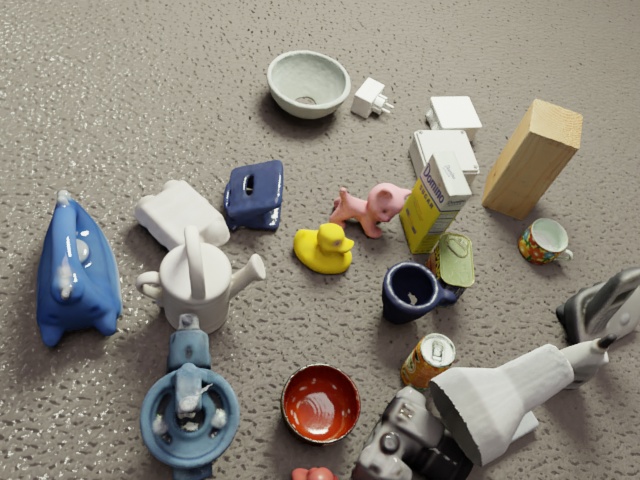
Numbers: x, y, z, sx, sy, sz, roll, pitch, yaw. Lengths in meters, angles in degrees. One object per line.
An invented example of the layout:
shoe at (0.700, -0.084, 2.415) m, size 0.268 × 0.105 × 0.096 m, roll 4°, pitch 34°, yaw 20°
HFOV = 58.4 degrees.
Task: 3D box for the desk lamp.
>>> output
desk lamp at (0.235, 0.222, 0.777) m, size 0.204 × 0.213 × 0.117 m, roll -20°, pitch 63°, yaw -22°

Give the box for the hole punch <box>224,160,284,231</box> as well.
hole punch at (-0.112, -0.079, 0.977) m, size 0.101 × 0.091 × 0.108 m, roll 4°, pitch 57°, yaw -8°

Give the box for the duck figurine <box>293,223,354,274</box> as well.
duck figurine at (0.009, 0.003, 0.951) m, size 0.104 × 0.086 × 0.077 m, roll 23°, pitch 56°, yaw 4°

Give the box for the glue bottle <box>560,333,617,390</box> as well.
glue bottle at (0.393, 0.180, 0.861) m, size 0.078 × 0.173 × 0.037 m, roll 7°, pitch 56°, yaw -7°

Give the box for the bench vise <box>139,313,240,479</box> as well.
bench vise at (-0.175, 0.183, 0.716) m, size 0.122 × 0.220 × 0.207 m, roll -18°, pitch 62°, yaw -21°

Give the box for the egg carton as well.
egg carton at (-0.224, -0.028, 0.935) m, size 0.150 × 0.069 × 0.107 m, roll 41°, pitch 59°, yaw 15°

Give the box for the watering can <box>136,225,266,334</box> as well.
watering can at (-0.169, 0.050, 0.819) m, size 0.173 × 0.194 × 0.100 m, roll -24°, pitch 64°, yaw -24°

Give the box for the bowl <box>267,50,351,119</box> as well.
bowl at (-0.026, -0.298, 1.148) m, size 0.167 × 0.075 × 0.167 m, roll 5°, pitch 56°, yaw -8°

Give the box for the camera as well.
camera at (0.135, 0.290, 0.781) m, size 0.136 × 0.101 × 0.143 m, roll 32°, pitch 57°, yaw 10°

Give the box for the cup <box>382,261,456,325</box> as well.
cup at (0.148, 0.096, 0.913) m, size 0.118 × 0.095 × 0.091 m, roll 12°, pitch 56°, yaw -4°

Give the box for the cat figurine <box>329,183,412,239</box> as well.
cat figurine at (0.089, -0.064, 0.992) m, size 0.128 × 0.118 × 0.067 m, roll 11°, pitch 56°, yaw -4°

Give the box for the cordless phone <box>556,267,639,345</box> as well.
cordless phone at (0.487, 0.095, 0.928) m, size 0.148 × 0.185 × 0.094 m, roll -19°, pitch 63°, yaw -22°

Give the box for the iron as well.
iron at (-0.364, 0.015, 0.835) m, size 0.119 × 0.141 × 0.258 m, roll -9°, pitch 60°, yaw -17°

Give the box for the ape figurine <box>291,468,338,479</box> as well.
ape figurine at (-0.002, 0.321, 0.738) m, size 0.077 × 0.092 × 0.076 m, roll 35°, pitch 58°, yaw 12°
